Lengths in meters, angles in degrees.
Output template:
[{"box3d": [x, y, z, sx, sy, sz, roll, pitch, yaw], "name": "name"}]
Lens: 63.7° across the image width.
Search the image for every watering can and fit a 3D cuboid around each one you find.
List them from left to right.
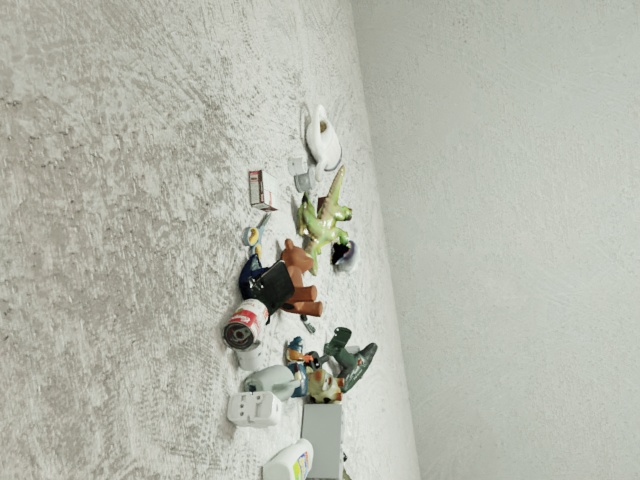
[{"box3d": [0.011, -0.317, 1.842, 0.220, 0.104, 0.355, 56, 29, -60], "name": "watering can"}]

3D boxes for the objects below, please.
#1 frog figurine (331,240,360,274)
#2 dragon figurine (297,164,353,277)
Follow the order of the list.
[{"box3d": [0.114, 0.077, 2.006, 0.157, 0.122, 0.140, 48, 17, -46], "name": "frog figurine"}, {"box3d": [0.005, -0.083, 1.658, 0.240, 0.122, 0.415, 31, 62, -63], "name": "dragon figurine"}]
